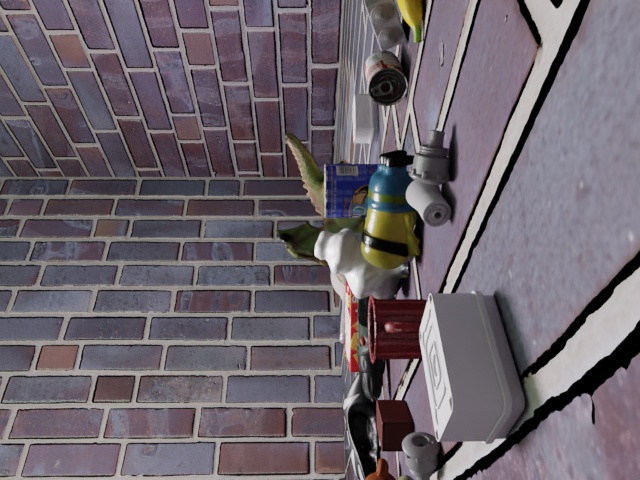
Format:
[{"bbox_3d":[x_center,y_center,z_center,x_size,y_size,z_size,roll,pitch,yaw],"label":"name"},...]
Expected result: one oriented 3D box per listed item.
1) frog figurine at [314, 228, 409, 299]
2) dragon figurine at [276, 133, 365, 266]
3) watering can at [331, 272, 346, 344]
[{"bbox_3d":[0.070,0.043,0.924,0.120,0.159,0.141,90,180,-53],"label":"frog figurine"},{"bbox_3d":[0.004,-0.059,1.177,0.247,0.412,0.119,-43,-11,-34],"label":"dragon figurine"},{"bbox_3d":[0.086,0.139,1.642,0.220,0.104,0.354,93,177,-66],"label":"watering can"}]
